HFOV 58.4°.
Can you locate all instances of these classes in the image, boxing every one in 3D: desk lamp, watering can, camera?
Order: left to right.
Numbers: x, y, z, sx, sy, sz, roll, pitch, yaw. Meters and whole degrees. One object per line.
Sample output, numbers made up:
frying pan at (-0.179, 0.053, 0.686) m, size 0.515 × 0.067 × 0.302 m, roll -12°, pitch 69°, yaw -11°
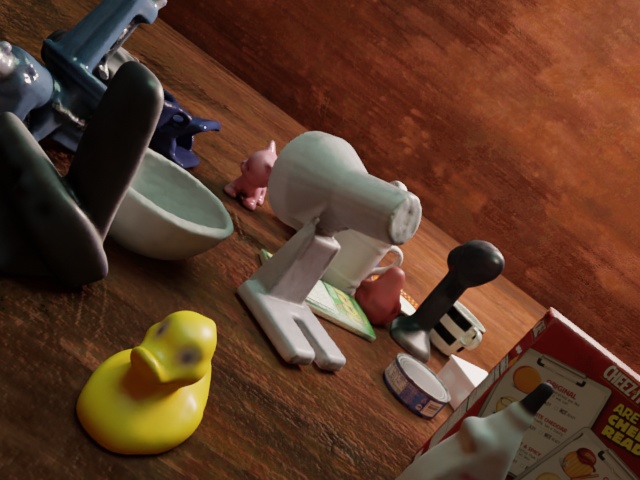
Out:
camera at (-0.349, -0.272, 0.899) m, size 0.137 × 0.100 × 0.143 m, roll 37°, pitch 13°, yaw -3°
desk lamp at (0.006, 0.002, 0.656) m, size 0.118 × 0.213 × 0.202 m, roll 22°, pitch 21°, yaw -49°
watering can at (0.064, -0.017, 0.908) m, size 0.173 × 0.194 × 0.100 m, roll 28°, pitch 16°, yaw -35°

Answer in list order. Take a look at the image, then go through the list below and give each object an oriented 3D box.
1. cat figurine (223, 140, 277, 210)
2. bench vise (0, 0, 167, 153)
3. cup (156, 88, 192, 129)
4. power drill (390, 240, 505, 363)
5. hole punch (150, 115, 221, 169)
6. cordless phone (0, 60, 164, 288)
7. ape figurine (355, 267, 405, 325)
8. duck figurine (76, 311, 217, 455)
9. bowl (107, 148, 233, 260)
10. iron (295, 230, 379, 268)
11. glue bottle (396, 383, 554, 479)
cat figurine at (-0.102, -0.116, 0.976) m, size 0.067 × 0.117 × 0.128 m, roll 36°, pitch 13°, yaw -6°
bench vise at (-0.249, -0.183, 0.607) m, size 0.122 × 0.219 × 0.207 m, roll 36°, pitch 14°, yaw -8°
cup at (-0.256, -0.178, 0.836) m, size 0.118 × 0.095 × 0.091 m, roll 30°, pitch 15°, yaw -28°
power drill at (0.203, 0.085, 0.897) m, size 0.075 × 0.208 × 0.230 m, roll 38°, pitch 13°, yaw 2°
hole punch at (-0.226, -0.177, 0.921) m, size 0.101 × 0.091 × 0.109 m, roll 37°, pitch 13°, yaw -3°
cordless phone at (-0.192, -0.070, 0.451) m, size 0.147 × 0.185 × 0.094 m, roll 44°, pitch 15°, yaw 27°
ape figurine at (0.100, 0.082, 0.892) m, size 0.078 × 0.092 × 0.076 m, roll 39°, pitch 13°, yaw 6°
duck figurine at (-0.100, 0.085, 0.385) m, size 0.077 × 0.086 × 0.105 m, roll 41°, pitch 14°, yaw 15°
bowl at (-0.178, -0.031, 0.594) m, size 0.168 × 0.074 × 0.167 m, roll 35°, pitch 14°, yaw -10°
iron at (0.056, -0.032, 1.051) m, size 0.259 × 0.141 × 0.118 m, roll 27°, pitch 17°, yaw -39°
glue bottle at (0.128, 0.179, 0.469) m, size 0.078 × 0.173 × 0.037 m, roll 31°, pitch 15°, yaw -24°
